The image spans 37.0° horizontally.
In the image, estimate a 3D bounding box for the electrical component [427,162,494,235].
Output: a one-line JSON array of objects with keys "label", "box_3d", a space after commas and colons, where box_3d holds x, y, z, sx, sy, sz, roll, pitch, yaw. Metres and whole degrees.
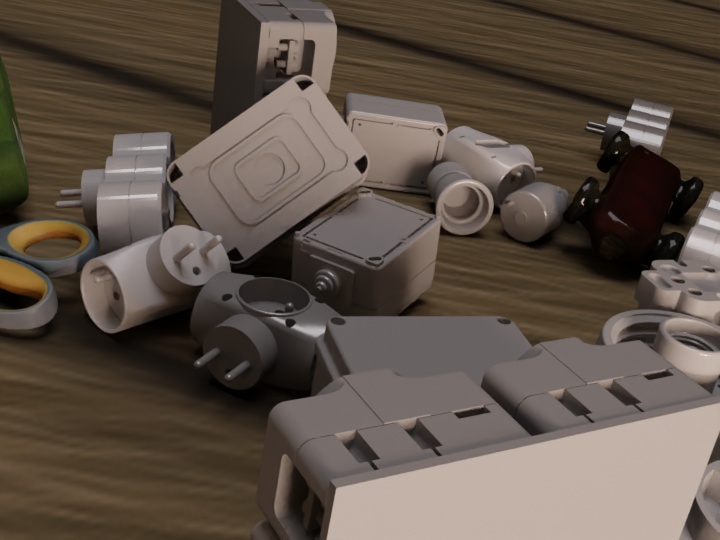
[{"label": "electrical component", "box_3d": [0.074, -0.059, 0.829, 0.044, 0.044, 0.065, 5, 22, -10]}]

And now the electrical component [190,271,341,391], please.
[{"label": "electrical component", "box_3d": [-0.058, 0.039, 0.581, 0.077, 0.044, 0.079, 21, 28, 20]}]

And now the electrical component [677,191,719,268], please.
[{"label": "electrical component", "box_3d": [0.282, -0.011, 0.794, 0.074, 0.052, 0.138, 20, 28, 19]}]

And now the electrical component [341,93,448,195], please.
[{"label": "electrical component", "box_3d": [0.018, -0.105, 0.877, 0.096, 0.061, 0.061, 7, 27, -6]}]

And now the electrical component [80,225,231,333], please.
[{"label": "electrical component", "box_3d": [-0.107, -0.001, 0.614, 0.077, 0.079, 0.043, -19, 81, -45]}]

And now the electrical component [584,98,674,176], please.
[{"label": "electrical component", "box_3d": [0.249, -0.126, 1.013, 0.074, 0.052, 0.138, 17, 26, 13]}]

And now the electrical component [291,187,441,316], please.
[{"label": "electrical component", "box_3d": [0.000, 0.000, 0.669, 0.062, 0.061, 0.096, 21, 35, 25]}]

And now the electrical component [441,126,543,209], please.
[{"label": "electrical component", "box_3d": [0.118, -0.085, 0.894, 0.079, 0.043, 0.077, -7, 32, -36]}]

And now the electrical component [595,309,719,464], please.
[{"label": "electrical component", "box_3d": [0.180, 0.062, 0.605, 0.108, 0.060, 0.108, 8, 26, -4]}]

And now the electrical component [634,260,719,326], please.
[{"label": "electrical component", "box_3d": [0.208, 0.031, 0.680, 0.078, 0.057, 0.058, -1, 28, -22]}]

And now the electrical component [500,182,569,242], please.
[{"label": "electrical component", "box_3d": [0.140, -0.048, 0.832, 0.040, 0.040, 0.078, 25, 30, 27]}]

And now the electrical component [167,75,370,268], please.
[{"label": "electrical component", "box_3d": [-0.058, -0.061, 0.686, 0.113, 0.078, 0.057, -36, 2, -4]}]

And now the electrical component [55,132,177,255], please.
[{"label": "electrical component", "box_3d": [-0.162, -0.049, 0.709, 0.074, 0.052, 0.138, -3, 28, -4]}]

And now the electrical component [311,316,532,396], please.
[{"label": "electrical component", "box_3d": [0.036, 0.065, 0.549, 0.113, 0.057, 0.078, 1, 28, -19]}]

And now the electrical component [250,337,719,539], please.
[{"label": "electrical component", "box_3d": [0.050, 0.095, 0.441, 0.186, 0.105, 0.060, -6, 31, -30]}]

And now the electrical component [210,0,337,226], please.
[{"label": "electrical component", "box_3d": [-0.062, -0.115, 0.766, 0.062, 0.150, 0.089, -4, 30, -24]}]
